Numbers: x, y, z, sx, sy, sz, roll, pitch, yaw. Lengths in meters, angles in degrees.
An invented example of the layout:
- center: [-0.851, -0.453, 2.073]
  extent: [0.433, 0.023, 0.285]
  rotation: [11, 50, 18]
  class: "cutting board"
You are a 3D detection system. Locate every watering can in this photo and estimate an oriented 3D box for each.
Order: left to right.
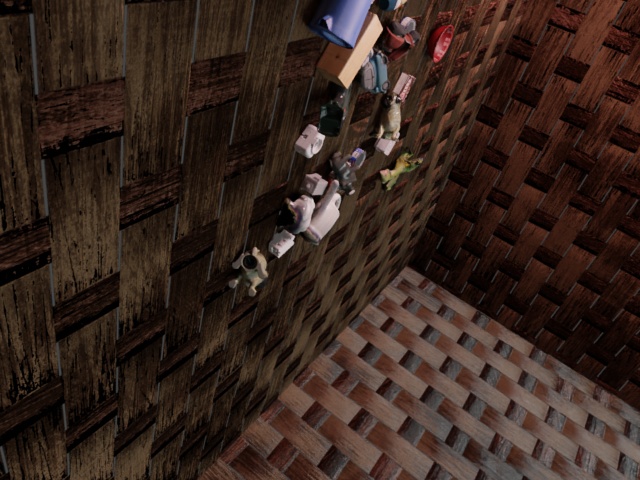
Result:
- center: [0.006, -0.100, 1.987]
  extent: [0.226, 0.104, 0.343]
  rotation: [-53, 169, -12]
  class: "watering can"

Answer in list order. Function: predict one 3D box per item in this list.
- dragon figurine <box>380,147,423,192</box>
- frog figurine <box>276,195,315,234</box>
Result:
- center: [0.409, -0.350, 2.671]
  extent: [0.240, 0.123, 0.411]
  rotation: [-46, 164, 21]
  class: "dragon figurine"
- center: [-0.063, -0.095, 1.835]
  extent: [0.160, 0.123, 0.135]
  rotation: [-14, 115, -47]
  class: "frog figurine"
